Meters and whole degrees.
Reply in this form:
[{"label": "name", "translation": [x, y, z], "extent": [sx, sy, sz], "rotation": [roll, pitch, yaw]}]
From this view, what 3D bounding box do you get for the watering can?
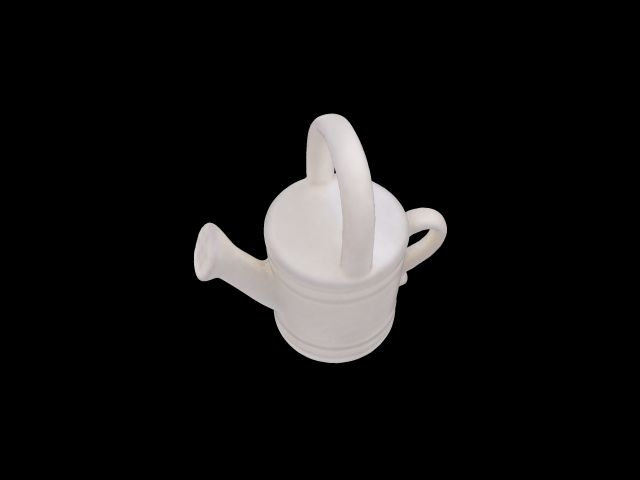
[{"label": "watering can", "translation": [0.004, 0.003, 0.399], "extent": [0.173, 0.194, 0.100], "rotation": [-30, 58, -21]}]
